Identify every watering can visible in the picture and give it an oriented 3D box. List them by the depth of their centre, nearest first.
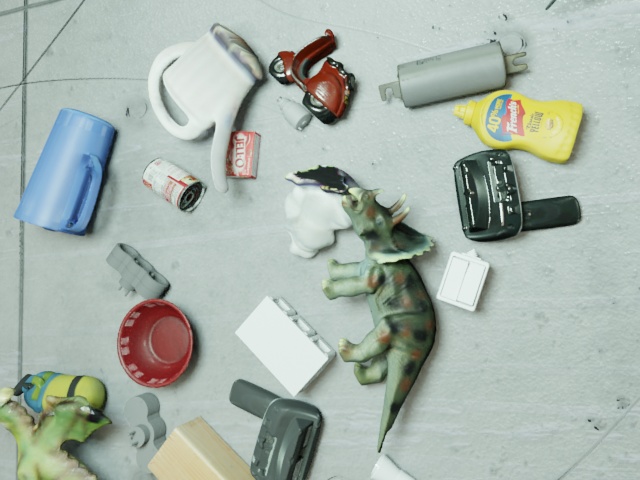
[{"bbox_3d":[-0.197,-0.266,0.964,0.223,0.103,0.352,-41,66,8],"label":"watering can"}]

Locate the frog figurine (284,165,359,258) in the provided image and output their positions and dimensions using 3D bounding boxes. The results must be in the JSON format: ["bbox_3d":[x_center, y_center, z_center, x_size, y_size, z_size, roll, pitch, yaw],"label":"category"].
[{"bbox_3d":[0.003,-0.045,0.903,0.137,0.125,0.156,8,123,9],"label":"frog figurine"}]

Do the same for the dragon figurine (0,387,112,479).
[{"bbox_3d":[-0.450,0.395,0.931,0.410,0.124,0.239,24,111,2],"label":"dragon figurine"}]
